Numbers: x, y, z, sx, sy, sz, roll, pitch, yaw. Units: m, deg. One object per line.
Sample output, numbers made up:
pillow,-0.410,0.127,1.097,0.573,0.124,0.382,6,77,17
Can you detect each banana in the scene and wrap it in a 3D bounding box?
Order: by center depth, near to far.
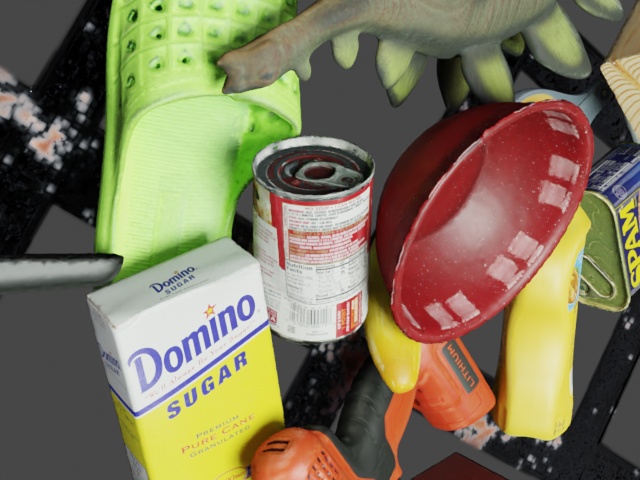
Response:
banana,0.065,0.015,0.690,0.197,0.070,0.037,-53,167,-44

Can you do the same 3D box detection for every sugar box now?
sugar box,-0.071,0.095,0.629,0.093,0.048,0.176,-24,127,-25

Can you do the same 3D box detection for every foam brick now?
foam brick,0.106,0.195,0.758,0.051,0.078,0.053,-24,111,-25

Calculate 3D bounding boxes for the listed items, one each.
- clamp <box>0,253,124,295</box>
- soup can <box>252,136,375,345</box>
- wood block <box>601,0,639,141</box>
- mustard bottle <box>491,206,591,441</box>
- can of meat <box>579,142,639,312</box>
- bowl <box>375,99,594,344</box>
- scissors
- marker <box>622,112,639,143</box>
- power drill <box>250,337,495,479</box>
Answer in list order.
clamp,-0.227,-0.001,0.545,0.209,0.036,0.164,-32,104,-17
soup can,-0.004,0.001,0.611,0.068,0.069,0.102,-19,128,-27
wood block,0.288,-0.160,0.759,0.090,0.090,0.205,53,52,-26
mustard bottle,0.156,0.035,0.748,0.096,0.058,0.192,-38,132,-71
can of meat,0.223,-0.012,0.797,0.083,0.058,0.102,-36,121,-32
bowl,0.085,-0.020,0.619,0.161,0.055,0.162,-29,140,-28
scissors,0.194,-0.116,0.790,0.096,0.016,0.201,41,78,-34
marker,0.267,-0.052,0.845,0.020,0.020,0.121,-37,115,-21
power drill,0.050,0.147,0.681,0.184,0.057,0.187,58,42,-23
